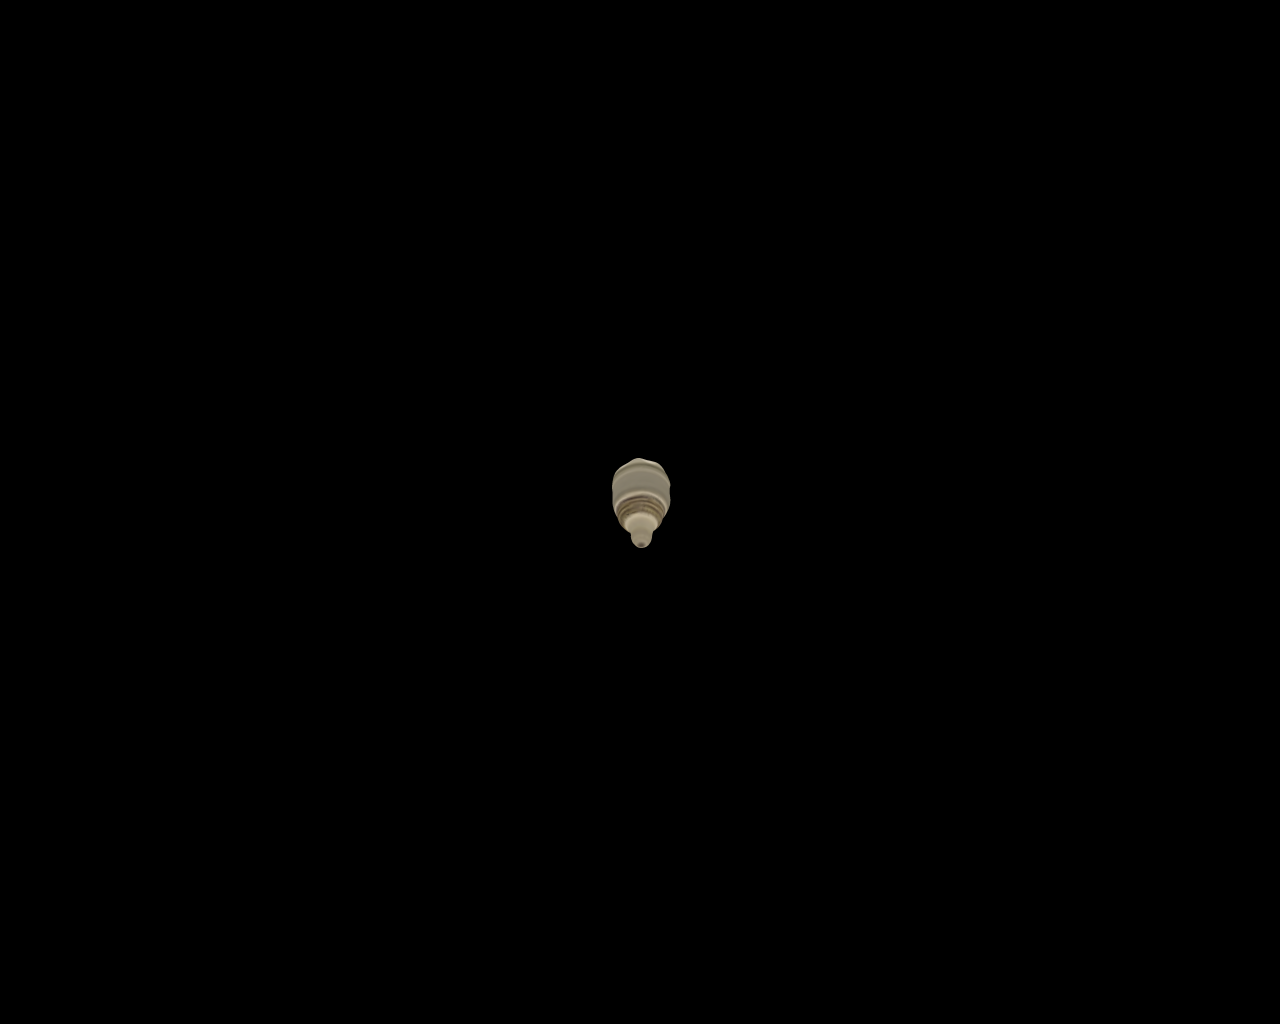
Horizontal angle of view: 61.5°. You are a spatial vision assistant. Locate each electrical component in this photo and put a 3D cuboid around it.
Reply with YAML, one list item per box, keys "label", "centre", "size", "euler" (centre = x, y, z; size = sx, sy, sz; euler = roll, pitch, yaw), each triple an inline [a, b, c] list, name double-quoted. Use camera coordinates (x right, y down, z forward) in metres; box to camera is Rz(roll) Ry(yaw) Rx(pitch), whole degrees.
- label: "electrical component"
  centre: [0.001, -0.003, 0.650]
  size: [0.035, 0.061, 0.035]
  euler: [0, -43, 0]
